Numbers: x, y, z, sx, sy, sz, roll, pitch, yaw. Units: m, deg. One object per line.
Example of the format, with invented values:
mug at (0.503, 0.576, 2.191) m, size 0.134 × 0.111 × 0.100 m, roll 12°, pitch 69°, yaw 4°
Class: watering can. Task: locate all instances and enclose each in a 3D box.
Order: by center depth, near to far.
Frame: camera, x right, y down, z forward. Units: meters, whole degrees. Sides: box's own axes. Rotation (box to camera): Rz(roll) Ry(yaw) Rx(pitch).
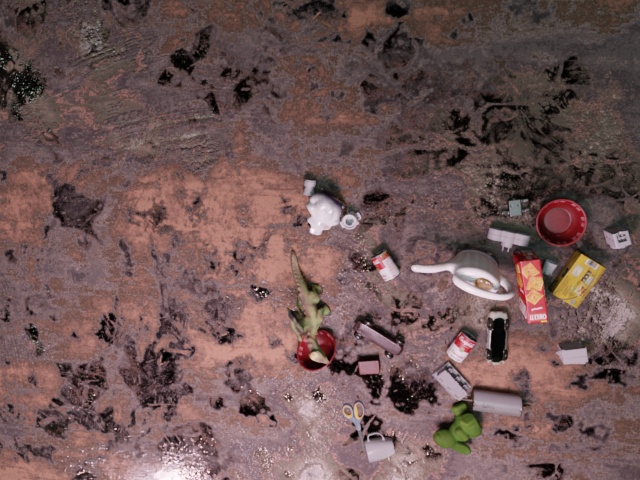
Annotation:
watering can at (0.487, 0.100, 1.744) m, size 0.348 × 0.229 × 0.102 m, roll 19°, pitch 121°, yaw 7°

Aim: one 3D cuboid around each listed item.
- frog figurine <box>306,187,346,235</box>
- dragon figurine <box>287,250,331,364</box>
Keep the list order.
frog figurine at (0.006, -0.093, 1.855) m, size 0.136 × 0.124 × 0.159 m, roll 34°, pitch 92°, yaw -17°
dragon figurine at (-0.059, 0.249, 1.849) m, size 0.121 × 0.244 × 0.410 m, roll -23°, pitch 92°, yaw 14°
